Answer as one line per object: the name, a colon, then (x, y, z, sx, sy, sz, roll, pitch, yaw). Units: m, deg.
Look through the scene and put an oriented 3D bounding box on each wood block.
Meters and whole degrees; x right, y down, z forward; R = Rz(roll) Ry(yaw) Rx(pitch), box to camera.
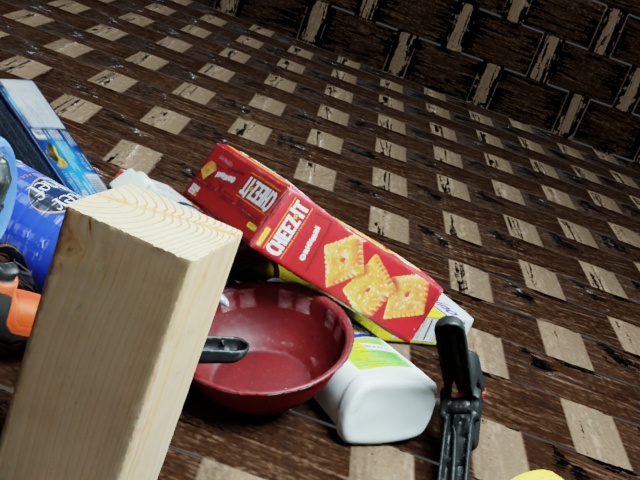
wood block: (-0.136, 0.078, 0.710, 0.091, 0.206, 0.090, 24, 18, 11)

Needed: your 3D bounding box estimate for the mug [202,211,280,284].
mug: (-0.086, 0.003, 1.163, 0.093, 0.081, 0.117, 43, 23, -85)

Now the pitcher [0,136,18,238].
pitcher: (-0.389, -0.054, 0.888, 0.243, 0.149, 0.145, 13, -19, 6)

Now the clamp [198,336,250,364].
clamp: (-0.143, 0.083, 0.845, 0.120, 0.171, 0.039, 56, 4, -21)

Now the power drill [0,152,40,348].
power drill: (-0.233, 0.025, 0.828, 0.057, 0.184, 0.187, 36, 14, 36)

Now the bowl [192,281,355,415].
bowl: (-0.052, 0.102, 0.930, 0.162, 0.055, 0.162, 1, 32, -1)

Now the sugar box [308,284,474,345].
sugar box: (0.079, 0.077, 1.207, 0.175, 0.048, 0.093, 6, 23, -36)

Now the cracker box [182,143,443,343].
cracker box: (-0.007, 0.001, 1.030, 0.213, 0.072, 0.164, 34, -1, -34)

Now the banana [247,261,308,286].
banana: (-0.045, 0.030, 1.232, 0.197, 0.037, 0.070, 19, -1, -8)

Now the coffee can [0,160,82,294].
coffee can: (-0.252, -0.001, 0.982, 0.140, 0.103, 0.102, 28, 19, 21)

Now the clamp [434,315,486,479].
clamp: (0.125, 0.157, 0.951, 0.036, 0.164, 0.210, 1, -9, 13)

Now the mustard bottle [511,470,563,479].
mustard bottle: (0.225, 0.256, 0.826, 0.096, 0.058, 0.192, 9, 20, -47)

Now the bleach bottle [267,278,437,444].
bleach bottle: (0.003, 0.102, 1.031, 0.102, 0.068, 0.251, 4, 21, -34)

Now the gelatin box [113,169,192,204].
gelatin box: (-0.195, -0.047, 1.271, 0.073, 0.030, 0.089, 36, 10, 38)
